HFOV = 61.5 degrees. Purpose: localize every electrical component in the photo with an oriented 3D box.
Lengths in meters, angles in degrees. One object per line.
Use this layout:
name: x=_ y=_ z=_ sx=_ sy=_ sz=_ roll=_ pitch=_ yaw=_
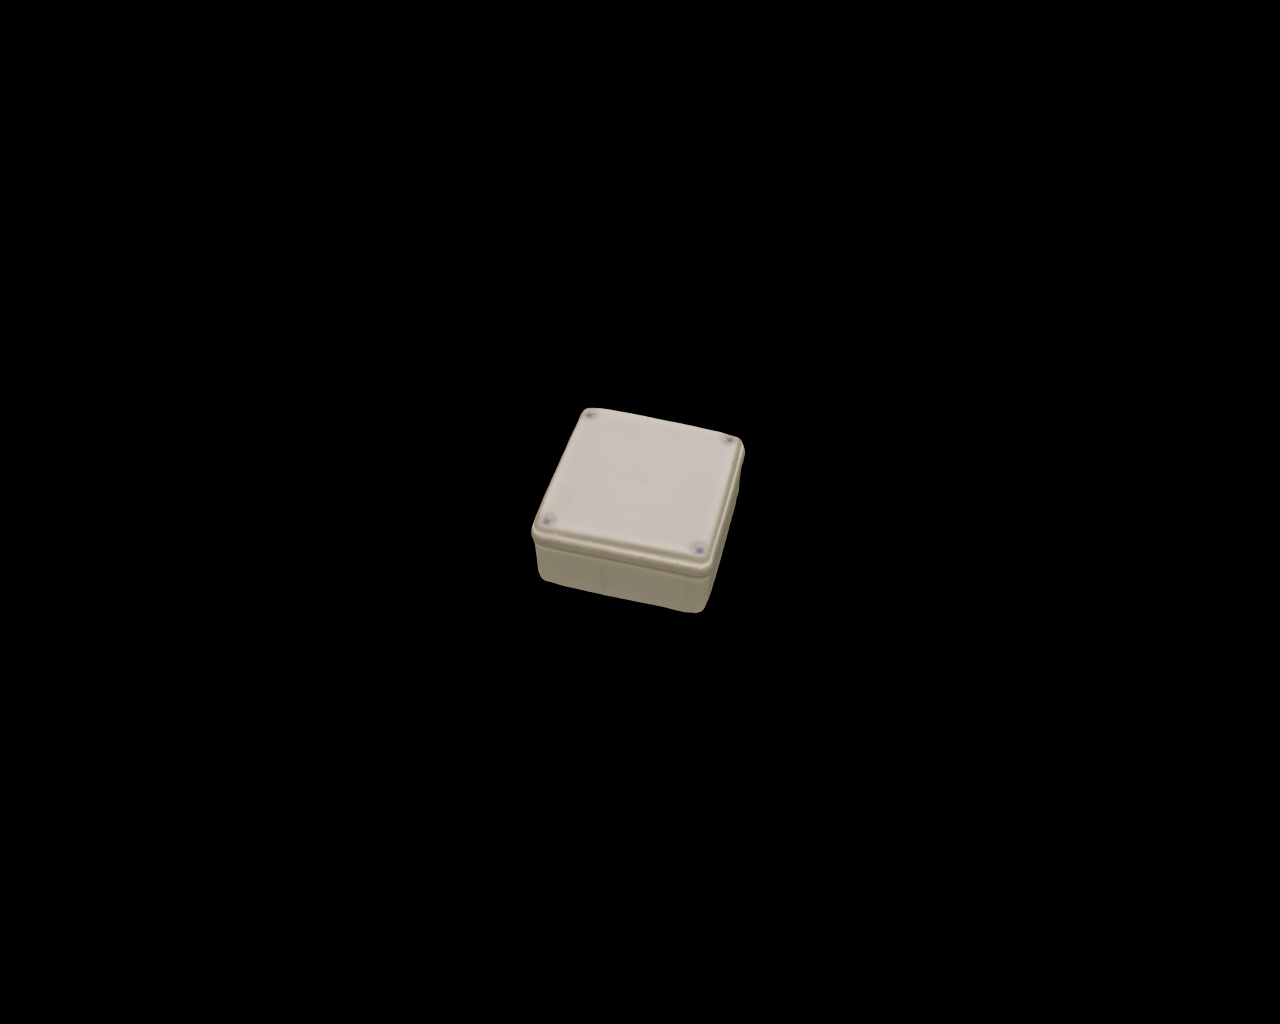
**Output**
electrical component: x=0.001 y=-0.003 z=0.650 sx=0.109 sy=0.109 sz=0.056 roll=12 pitch=-39 yaw=10
